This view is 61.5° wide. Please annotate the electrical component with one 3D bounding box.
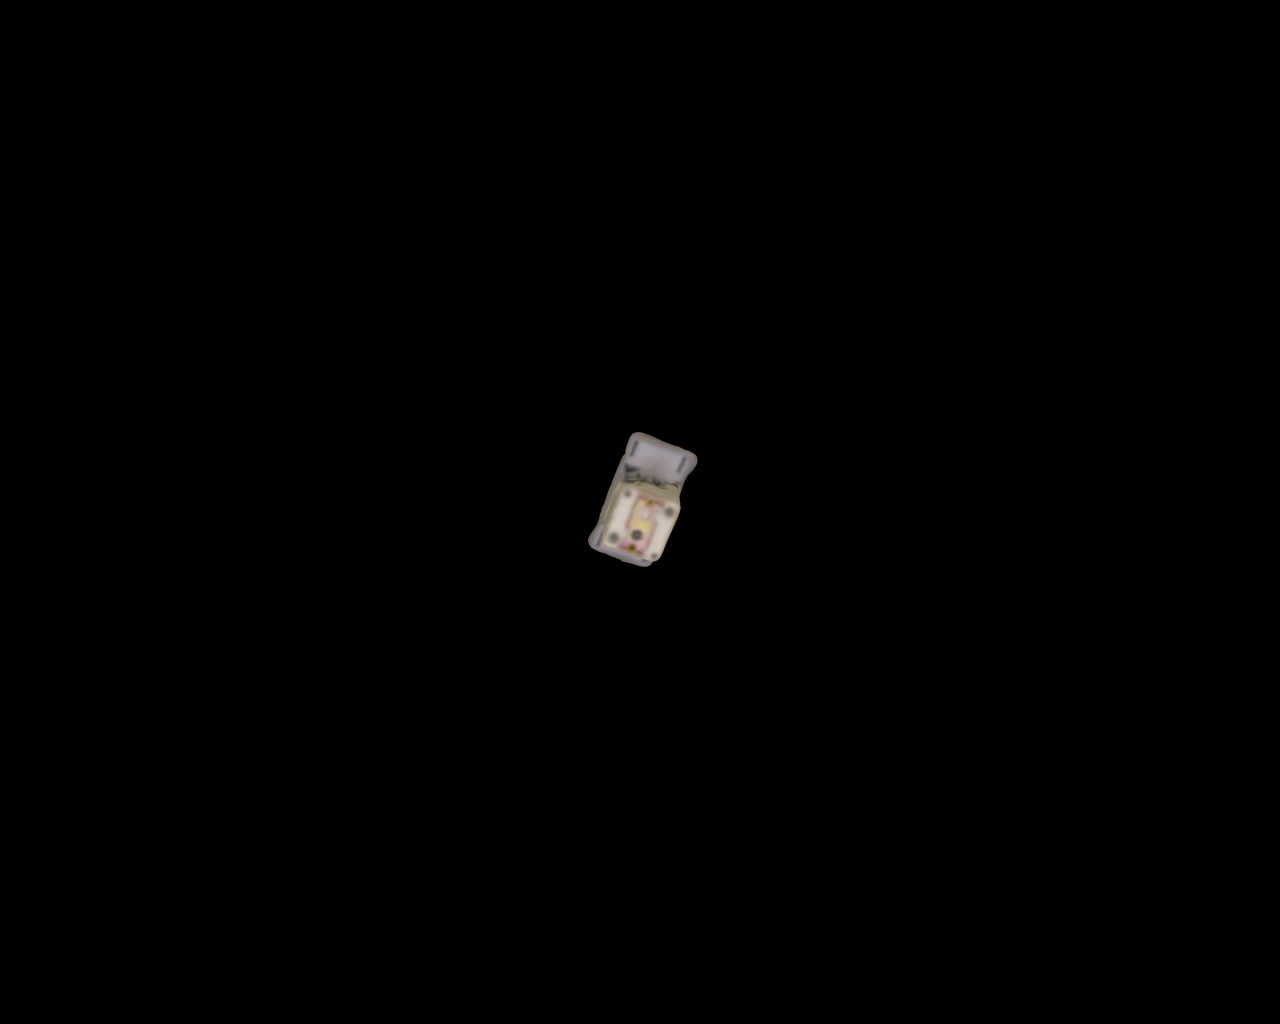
[{"bbox_3d":[0.001,-0.003,0.650,0.042,0.081,0.064,19,20,-7],"label":"electrical component"}]
